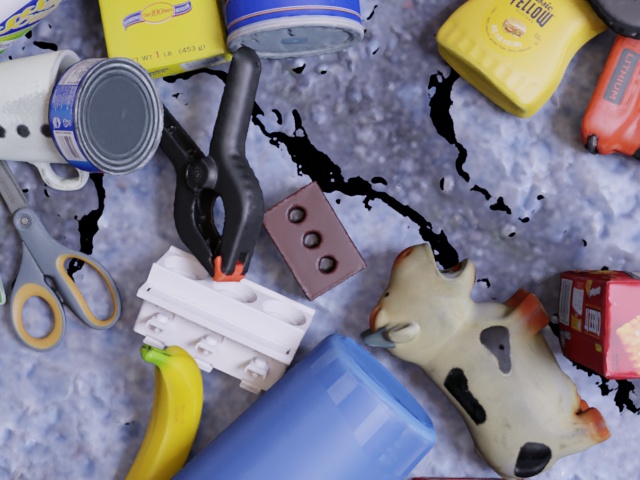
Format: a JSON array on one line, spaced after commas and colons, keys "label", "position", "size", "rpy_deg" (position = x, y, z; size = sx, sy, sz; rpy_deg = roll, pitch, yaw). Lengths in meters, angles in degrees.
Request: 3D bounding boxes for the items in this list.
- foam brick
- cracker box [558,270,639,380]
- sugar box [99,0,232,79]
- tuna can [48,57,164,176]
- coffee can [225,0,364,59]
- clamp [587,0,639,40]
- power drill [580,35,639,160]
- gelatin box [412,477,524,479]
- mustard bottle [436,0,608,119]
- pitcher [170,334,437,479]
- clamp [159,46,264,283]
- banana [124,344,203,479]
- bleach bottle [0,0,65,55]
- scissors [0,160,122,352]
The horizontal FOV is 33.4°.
[{"label": "foam brick", "position": [-0.005, 0.001, 0.816], "size": [0.053, 0.051, 0.078], "rpy_deg": [-32, 87, 0]}, {"label": "cracker box", "position": [0.288, 0.061, 0.747], "size": [0.213, 0.164, 0.072], "rpy_deg": [2, 90, 2]}, {"label": "sugar box", "position": [-0.130, -0.218, 0.832], "size": [0.093, 0.048, 0.176], "rpy_deg": [-11, 89, 3]}, {"label": "tuna can", "position": [-0.156, -0.091, 0.782], "size": [0.034, 0.086, 0.086], "rpy_deg": [7, 87, 37]}, {"label": "coffee can", "position": [-0.024, -0.216, 0.800], "size": [0.103, 0.103, 0.140], "rpy_deg": [-5, 87, 2]}, {"label": "clamp", "position": [0.270, -0.184, 0.750], "size": [0.210, 0.036, 0.164], "rpy_deg": [31, 94, 11]}, {"label": "power drill", "position": [0.302, -0.101, 0.785], "size": [0.188, 0.057, 0.184], "rpy_deg": [24, 87, 18]}, {"label": "gelatin box", "position": [0.113, 0.195, 0.793], "size": [0.089, 0.073, 0.030], "rpy_deg": [0, 86, 3]}, {"label": "mustard bottle", "position": [0.184, -0.191, 0.813], "size": [0.096, 0.058, 0.191], "rpy_deg": [42, 89, 18]}, {"label": "pitcher", "position": [-0.029, 0.192, 0.767], "size": [0.243, 0.149, 0.145], "rpy_deg": [-45, 76, 4]}, {"label": "clamp", "position": [-0.074, -0.057, 0.795], "size": [0.120, 0.039, 0.171], "rpy_deg": [-29, 75, 38]}, {"label": "banana", "position": [-0.125, 0.151, 0.799], "size": [0.069, 0.037, 0.198], "rpy_deg": [-5, 122, -37]}, {"label": "bleach bottle", "position": [-0.210, -0.198, 0.774], "size": [0.251, 0.102, 0.068], "rpy_deg": [-31, 94, 19]}, {"label": "scissors", "position": [-0.240, 0.004, 0.842], "size": [0.096, 0.016, 0.202], "rpy_deg": [-44, 87, 0]}]
